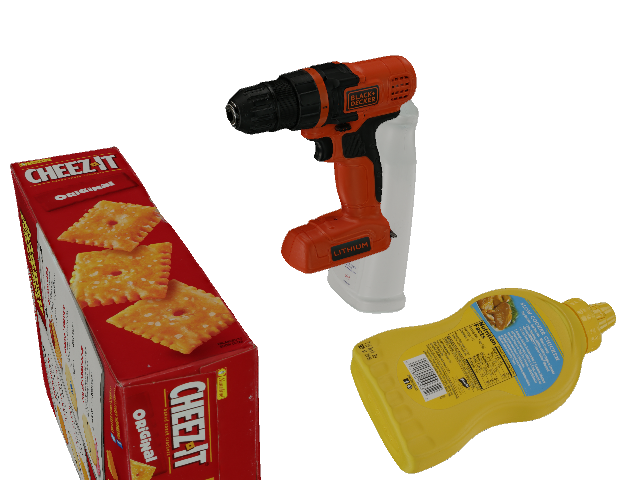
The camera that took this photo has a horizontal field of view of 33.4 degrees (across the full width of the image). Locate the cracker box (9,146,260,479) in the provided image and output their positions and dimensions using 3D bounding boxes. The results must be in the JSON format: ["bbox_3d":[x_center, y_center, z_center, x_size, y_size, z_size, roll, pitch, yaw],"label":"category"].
[{"bbox_3d":[-0.100,0.069,0.566,0.072,0.164,0.214,-13,34,-21],"label":"cracker box"}]

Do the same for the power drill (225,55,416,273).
[{"bbox_3d":[0.003,-0.067,0.959,0.184,0.188,0.057,-15,33,-26],"label":"power drill"}]

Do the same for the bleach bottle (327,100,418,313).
[{"bbox_3d":[0.066,-0.055,1.153,0.068,0.251,0.103,-1,22,-27],"label":"bleach bottle"}]

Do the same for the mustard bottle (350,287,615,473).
[{"bbox_3d":[0.124,0.085,0.755,0.191,0.096,0.058,-21,-30,-14],"label":"mustard bottle"}]
